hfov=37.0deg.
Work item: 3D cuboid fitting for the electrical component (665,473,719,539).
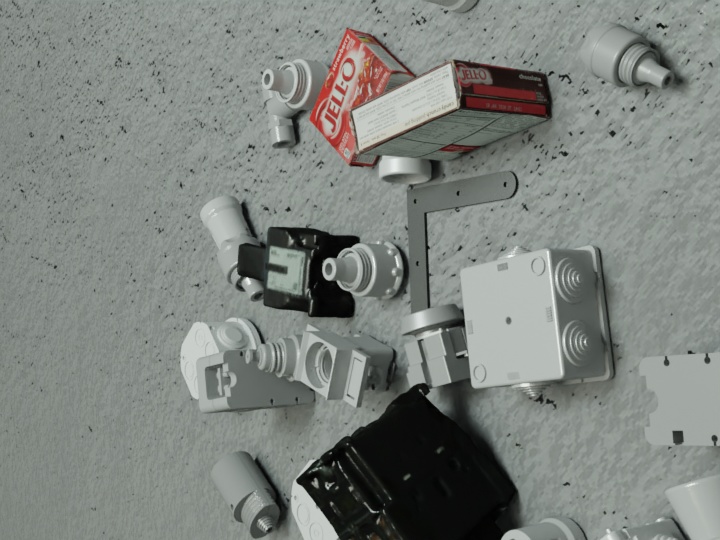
[{"bbox_3d":[0.202,0.145,0.605,0.045,0.045,0.055,-34,64,46],"label":"electrical component"}]

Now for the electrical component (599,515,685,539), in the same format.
[{"bbox_3d":[0.162,0.193,0.641,0.096,0.062,0.061,-53,50,37],"label":"electrical component"}]

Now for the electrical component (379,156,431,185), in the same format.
[{"bbox_3d":[0.035,-0.092,0.828,0.040,0.040,0.046,-9,77,51],"label":"electrical component"}]

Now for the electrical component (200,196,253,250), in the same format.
[{"bbox_3d":[-0.127,-0.042,1.033,0.040,0.040,0.046,-50,58,38],"label":"electrical component"}]

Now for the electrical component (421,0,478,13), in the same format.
[{"bbox_3d":[0.061,-0.213,0.792,0.040,0.046,0.040,-2,88,52],"label":"electrical component"}]

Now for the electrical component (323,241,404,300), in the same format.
[{"bbox_3d":[0.000,0.000,0.851,0.048,0.062,0.048,-2,87,52],"label":"electrical component"}]

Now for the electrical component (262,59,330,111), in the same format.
[{"bbox_3d":[-0.054,-0.160,0.923,0.043,0.062,0.043,-2,88,52],"label":"electrical component"}]

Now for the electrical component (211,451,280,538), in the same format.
[{"bbox_3d":[-0.101,0.210,0.989,0.081,0.043,0.043,48,125,41],"label":"electrical component"}]

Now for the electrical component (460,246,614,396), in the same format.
[{"bbox_3d":[0.115,0.034,0.716,0.100,0.048,0.099,-15,77,51],"label":"electrical component"}]

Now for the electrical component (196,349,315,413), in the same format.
[{"bbox_3d":[-0.094,0.097,0.946,0.056,0.089,0.050,-18,75,50],"label":"electrical component"}]

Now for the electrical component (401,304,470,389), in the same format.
[{"bbox_3d":[0.058,0.057,0.791,0.066,0.048,0.055,-24,78,49],"label":"electrical component"}]

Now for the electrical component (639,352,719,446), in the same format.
[{"bbox_3d":[0.209,0.069,0.590,0.089,0.056,0.050,-11,81,51],"label":"electrical component"}]

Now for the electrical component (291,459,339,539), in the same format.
[{"bbox_3d":[-0.015,0.189,0.874,0.080,0.051,0.080,-2,88,52],"label":"electrical component"}]

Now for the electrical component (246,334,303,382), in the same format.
[{"bbox_3d":[-0.058,0.075,0.916,0.040,0.078,0.040,-176,90,-67],"label":"electrical component"}]

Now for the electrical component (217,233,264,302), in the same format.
[{"bbox_3d":[-0.105,0.000,1.000,0.043,0.043,0.062,-53,51,37],"label":"electrical component"}]

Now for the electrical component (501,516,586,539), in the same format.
[{"bbox_3d":[0.120,0.185,0.707,0.040,0.046,0.040,-2,88,52],"label":"electrical component"}]

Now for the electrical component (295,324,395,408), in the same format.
[{"bbox_3d":[-0.011,0.075,0.862,0.081,0.064,0.042,26,108,49],"label":"electrical component"}]

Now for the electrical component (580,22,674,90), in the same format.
[{"bbox_3d":[0.167,-0.128,0.665,0.061,0.035,0.035,41,120,41],"label":"electrical component"}]

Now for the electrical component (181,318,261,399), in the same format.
[{"bbox_3d":[-0.131,0.086,1.025,0.080,0.051,0.080,-2,88,52],"label":"electrical component"}]
